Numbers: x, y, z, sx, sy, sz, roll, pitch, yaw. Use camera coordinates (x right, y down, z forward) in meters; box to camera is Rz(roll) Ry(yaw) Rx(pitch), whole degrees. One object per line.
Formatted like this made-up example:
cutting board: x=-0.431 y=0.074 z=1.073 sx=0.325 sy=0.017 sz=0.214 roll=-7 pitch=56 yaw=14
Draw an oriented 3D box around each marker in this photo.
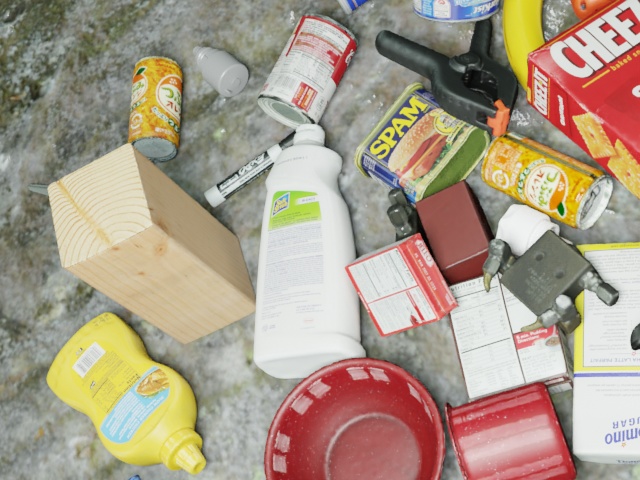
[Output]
marker: x=-0.065 y=-0.075 z=1.096 sx=0.121 sy=0.020 sz=0.020 roll=-34 pitch=57 yaw=7

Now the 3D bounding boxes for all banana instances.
banana: x=0.209 y=-0.196 z=1.019 sx=0.069 sy=0.037 sz=0.198 roll=-10 pitch=63 yaw=-2

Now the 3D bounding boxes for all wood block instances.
wood block: x=-0.148 y=0.011 z=0.983 sx=0.090 sy=0.206 sz=0.091 roll=-26 pitch=59 yaw=12

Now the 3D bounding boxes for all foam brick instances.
foam brick: x=0.126 y=-0.004 z=0.954 sx=0.051 sy=0.053 sz=0.078 roll=-24 pitch=59 yaw=12

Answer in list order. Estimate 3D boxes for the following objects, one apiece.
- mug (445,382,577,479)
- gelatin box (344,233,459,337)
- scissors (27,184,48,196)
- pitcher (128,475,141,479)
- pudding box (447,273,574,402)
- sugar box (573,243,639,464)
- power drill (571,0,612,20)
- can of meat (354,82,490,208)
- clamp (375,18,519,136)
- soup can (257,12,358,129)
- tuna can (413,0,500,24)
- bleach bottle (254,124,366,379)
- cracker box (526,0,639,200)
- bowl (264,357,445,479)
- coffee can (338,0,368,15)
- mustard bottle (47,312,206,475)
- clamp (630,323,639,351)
mug: x=0.156 y=0.173 z=0.844 sx=0.081 sy=0.093 sz=0.117 roll=-19 pitch=90 yaw=10
gelatin box: x=0.070 y=0.040 z=0.929 sx=0.089 sy=0.030 sz=0.073 roll=-26 pitch=94 yaw=55
scissors: x=-0.244 y=-0.026 z=1.158 sx=0.202 sy=0.016 sz=0.096 roll=-4 pitch=65 yaw=23
pitcher: x=-0.077 y=0.303 z=0.871 sx=0.243 sy=0.149 sz=0.145 roll=9 pitch=55 yaw=24
pudding box: x=0.160 y=0.081 z=0.908 sx=0.090 sy=0.039 sz=0.113 roll=-19 pitch=58 yaw=17
sugar box: x=0.253 y=0.090 z=0.857 sx=0.093 sy=0.048 sz=0.176 roll=-3 pitch=69 yaw=24
power drill: x=0.311 y=-0.309 z=1.012 sx=0.188 sy=0.057 sz=0.184 roll=-18 pitch=64 yaw=20
can of meat: x=0.097 y=-0.084 z=1.004 sx=0.084 sy=0.057 sz=0.102 roll=38 pitch=86 yaw=31
clamp: x=0.141 y=-0.161 z=1.000 sx=0.120 sy=0.039 sz=0.172 roll=-24 pitch=51 yaw=-16
soup can: x=-0.013 y=-0.171 z=1.088 sx=0.069 sy=0.068 sz=0.102 roll=20 pitch=77 yaw=31
tuna can: x=0.134 y=-0.243 z=1.049 sx=0.086 sy=0.034 sz=0.086 roll=-3 pitch=32 yaw=2
bleach bottle: x=-0.007 y=0.001 z=1.009 sx=0.103 sy=0.068 sz=0.251 roll=-9 pitch=61 yaw=21
cracker box: x=0.303 y=-0.118 z=0.894 sx=0.164 sy=0.072 sz=0.214 roll=-32 pitch=56 yaw=-11
bowl: x=0.036 y=0.184 z=0.906 sx=0.162 sy=0.055 sz=0.162 roll=-10 pitch=63 yaw=21
coffee can: x=0.059 y=-0.314 z=1.101 sx=0.140 sy=0.102 sz=0.103 roll=-32 pitch=57 yaw=8
mustard bottle: x=-0.173 y=0.157 z=1.014 sx=0.192 sy=0.058 sz=0.096 roll=37 pitch=81 yaw=33
clamp: x=0.360 y=0.051 z=0.817 sx=0.165 sy=0.036 sz=0.210 roll=38 pitch=73 yaw=13
